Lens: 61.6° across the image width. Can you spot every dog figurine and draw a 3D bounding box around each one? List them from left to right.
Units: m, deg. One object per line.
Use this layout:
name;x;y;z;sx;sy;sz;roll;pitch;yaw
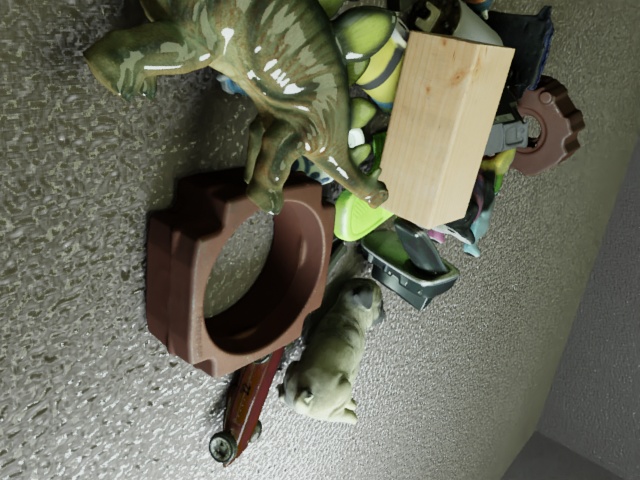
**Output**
dog figurine;0.023;0.141;0.752;0.172;0.121;0.190;9;99;-85
dog figurine;0.261;-0.096;0.943;0.191;0.109;0.219;40;73;-52

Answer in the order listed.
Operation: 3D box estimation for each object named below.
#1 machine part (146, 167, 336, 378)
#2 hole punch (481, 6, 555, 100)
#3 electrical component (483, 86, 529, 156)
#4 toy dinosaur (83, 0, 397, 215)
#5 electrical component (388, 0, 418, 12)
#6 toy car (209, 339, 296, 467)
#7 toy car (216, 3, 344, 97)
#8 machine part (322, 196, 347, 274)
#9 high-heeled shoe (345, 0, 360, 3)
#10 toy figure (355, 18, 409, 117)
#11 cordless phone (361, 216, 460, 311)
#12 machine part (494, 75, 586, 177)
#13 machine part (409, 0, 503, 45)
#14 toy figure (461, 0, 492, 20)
machine part;-0.081;0.027;0.575;0.201;0.087;0.201;-18;125;-47
hole punch;0.317;-0.308;0.883;0.092;0.116;0.142;-14;122;-58
electrical component;0.249;-0.189;0.840;0.134;0.115;0.058;-95;174;-46
toy dinosaur;-0.073;-0.176;0.396;0.198;0.105;0.470;-46;124;6
electrical component;0.102;-0.316;0.666;0.094;0.021;0.063;-41;139;-32
toy car;-0.090;0.193;0.692;0.202;0.053;0.089;-69;166;8
toy car;-0.019;-0.184;0.516;0.161;0.103;0.109;-24;127;-47
machine part;-0.001;-0.002;0.706;0.084;0.039;0.138;-44;142;-20
high-heeled shoe;-0.011;-0.314;0.506;0.086;0.145;0.248;-53;175;5
toy figure;0.089;-0.203;0.667;0.089;0.082;0.180;-63;148;-7
cordless phone;0.113;0.009;0.769;0.089;0.147;0.184;-48;143;-8
machine part;0.379;-0.202;0.970;0.056;0.180;0.179;-30;132;-34
machine part;0.199;-0.286;0.764;0.243;0.079;0.079;0;110;-52
toy figure;0.206;-0.356;0.736;0.154;0.058;0.064;11;65;-56
